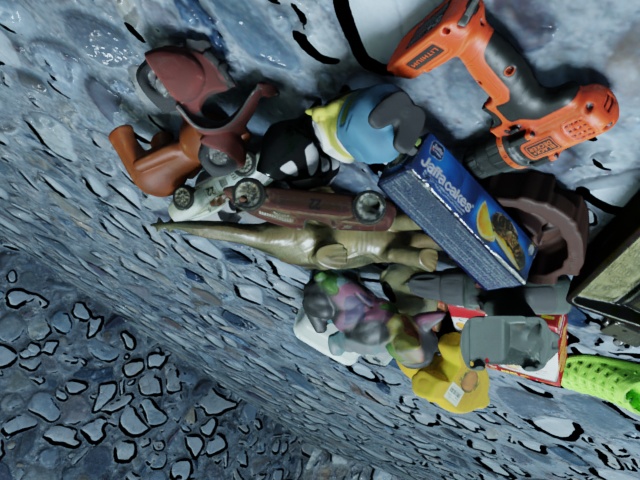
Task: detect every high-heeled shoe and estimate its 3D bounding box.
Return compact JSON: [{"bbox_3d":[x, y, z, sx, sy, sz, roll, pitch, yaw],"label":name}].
[{"bbox_3d":[-0.037,-0.079,0.723,0.086,0.145,0.248,24,152,10],"label":"high-heeled shoe"}]

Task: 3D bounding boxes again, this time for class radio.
[{"bbox_3d":[0.384,0.021,0.590,0.131,0.073,0.229,22,154,11],"label":"radio"}]

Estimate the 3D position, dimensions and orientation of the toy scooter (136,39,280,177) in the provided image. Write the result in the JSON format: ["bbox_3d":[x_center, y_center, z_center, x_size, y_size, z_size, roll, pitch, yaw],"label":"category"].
[{"bbox_3d":[-0.133,-0.183,0.681,0.183,0.135,0.075,52,-173,-9],"label":"toy scooter"}]

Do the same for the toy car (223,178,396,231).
[{"bbox_3d":[-0.012,-0.037,0.631,0.202,0.053,0.089,5,-179,3],"label":"toy car"}]

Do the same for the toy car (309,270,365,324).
[{"bbox_3d":[0.039,0.110,1.047,0.103,0.109,0.161,-2,153,17],"label":"toy car"}]

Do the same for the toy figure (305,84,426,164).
[{"bbox_3d":[0.054,-0.123,0.573,0.082,0.089,0.180,68,164,-13],"label":"toy figure"}]

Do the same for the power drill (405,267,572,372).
[{"bbox_3d":[0.226,0.096,0.730,0.232,0.207,0.085,-1,103,14],"label":"power drill"}]

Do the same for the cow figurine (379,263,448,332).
[{"bbox_3d":[0.158,0.114,0.955,0.127,0.085,0.194,10,145,35],"label":"cow figurine"}]

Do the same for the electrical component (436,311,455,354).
[{"bbox_3d":[0.259,0.195,1.018,0.048,0.075,0.119,0,138,43],"label":"electrical component"}]

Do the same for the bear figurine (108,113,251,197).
[{"bbox_3d":[-0.212,-0.152,0.819,0.196,0.120,0.132,-33,74,33],"label":"bear figurine"}]

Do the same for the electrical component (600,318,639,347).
[{"bbox_3d":[0.446,0.131,0.786,0.063,0.021,0.094,24,154,7],"label":"electrical component"}]

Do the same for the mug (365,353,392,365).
[{"bbox_3d":[0.122,0.197,1.114,0.110,0.107,0.080,17,150,16],"label":"mug"}]

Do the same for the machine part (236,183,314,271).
[{"bbox_3d":[-0.057,-0.025,0.917,0.243,0.079,0.079,42,150,-25],"label":"machine part"}]

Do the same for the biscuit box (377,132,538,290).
[{"bbox_3d":[0.159,-0.028,0.614,0.202,0.059,0.063,42,151,-18],"label":"biscuit box"}]

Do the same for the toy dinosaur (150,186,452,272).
[{"bbox_3d":[-0.002,-0.002,0.775,0.471,0.105,0.198,9,170,-14],"label":"toy dinosaur"}]

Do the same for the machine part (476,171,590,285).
[{"bbox_3d":[0.246,-0.015,0.673,0.179,0.056,0.179,23,151,13],"label":"machine part"}]

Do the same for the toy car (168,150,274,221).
[{"bbox_3d":[-0.143,-0.082,0.822,0.202,0.073,0.056,-24,86,20],"label":"toy car"}]

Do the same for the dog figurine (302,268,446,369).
[{"bbox_3d":[0.089,0.121,0.859,0.219,0.108,0.191,-8,118,54],"label":"dog figurine"}]

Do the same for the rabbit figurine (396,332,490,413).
[{"bbox_3d":[0.213,0.227,0.948,0.162,0.122,0.173,33,167,-30],"label":"rabbit figurine"}]
